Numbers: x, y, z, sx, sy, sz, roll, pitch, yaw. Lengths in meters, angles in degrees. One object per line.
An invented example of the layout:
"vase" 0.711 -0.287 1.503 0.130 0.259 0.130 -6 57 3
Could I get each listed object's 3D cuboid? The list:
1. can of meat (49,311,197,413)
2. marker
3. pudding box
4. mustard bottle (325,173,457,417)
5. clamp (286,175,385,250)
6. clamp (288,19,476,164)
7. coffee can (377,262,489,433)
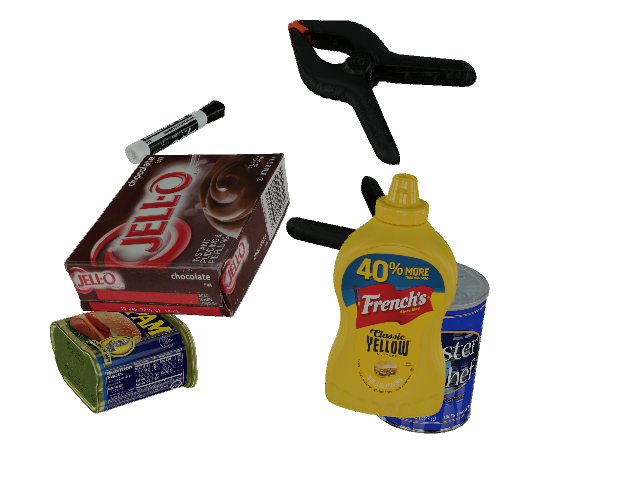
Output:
"can of meat" -0.160 0.090 0.858 0.083 0.057 0.102 -15 26 -31
"marker" -0.137 -0.107 1.032 0.020 0.020 0.120 0 27 46
"pudding box" -0.075 -0.006 0.590 0.090 0.039 0.113 2 34 18
"mustard bottle" 0.058 0.042 0.837 0.096 0.192 0.058 7 19 7
"clamp" 0.074 0.007 1.240 0.164 0.036 0.210 -25 53 -40
"clamp" 0.048 -0.150 0.936 0.120 0.172 0.039 -36 -25 -21
"coffee can" 0.104 0.101 1.040 0.103 0.140 0.103 4 23 -2
